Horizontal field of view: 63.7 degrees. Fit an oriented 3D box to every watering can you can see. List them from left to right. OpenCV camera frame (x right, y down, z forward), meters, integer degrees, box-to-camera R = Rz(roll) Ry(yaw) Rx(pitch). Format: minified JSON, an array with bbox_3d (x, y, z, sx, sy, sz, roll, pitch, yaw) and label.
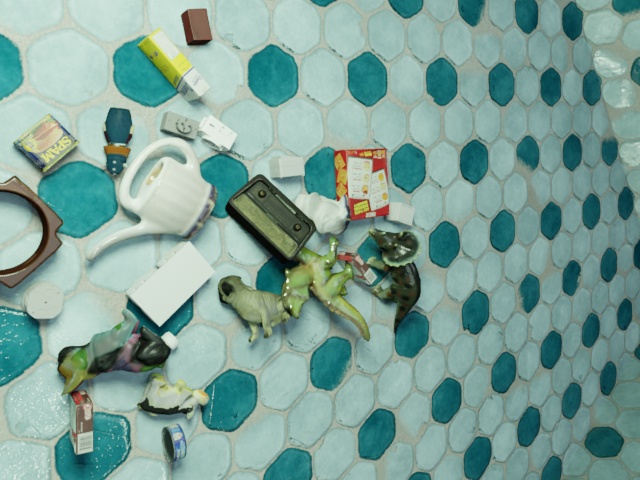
[{"bbox_3d":[-0.382,-0.071,1.228,0.222,0.350,0.104,34,-12,-33],"label":"watering can"}]

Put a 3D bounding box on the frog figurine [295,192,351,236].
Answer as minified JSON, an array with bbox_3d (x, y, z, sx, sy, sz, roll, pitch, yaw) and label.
[{"bbox_3d":[0.005,-0.076,1.503,0.159,0.141,0.120,0,-37,-4],"label":"frog figurine"}]

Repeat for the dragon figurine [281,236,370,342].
[{"bbox_3d":[-0.013,0.141,1.453,0.245,0.412,0.120,-22,-6,-37],"label":"dragon figurine"}]
